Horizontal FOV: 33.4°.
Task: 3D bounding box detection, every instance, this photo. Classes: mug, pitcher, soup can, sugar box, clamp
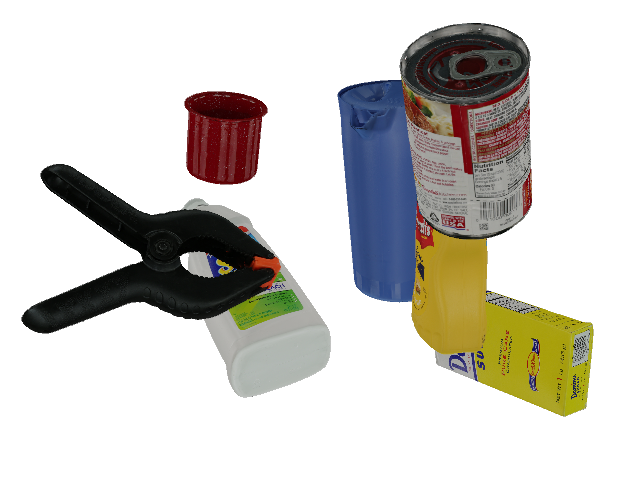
[{"bbox_3d":[-0.107,-0.120,1.215,0.093,0.081,0.117,11,27,9],"label":"mug"},{"bbox_3d":[0.096,-0.061,1.231,0.149,0.243,0.145,-6,22,-9],"label":"pitcher"},{"bbox_3d":[0.083,-0.058,0.590,0.068,0.102,0.068,-7,44,6],"label":"soup can"},{"bbox_3d":[0.198,0.110,1.118,0.048,0.093,0.177,-11,19,-42],"label":"sugar box"},{"bbox_3d":[-0.115,0.003,0.719,0.171,0.120,0.039,1,-21,-21],"label":"clamp"}]

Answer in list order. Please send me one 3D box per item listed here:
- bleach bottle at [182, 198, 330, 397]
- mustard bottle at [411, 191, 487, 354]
[{"bbox_3d":[-0.086,0.039,1.036,0.102,0.068,0.251,-16,41,-21],"label":"bleach bottle"},{"bbox_3d":[0.102,-0.013,0.837,0.058,0.192,0.096,-4,27,-4],"label":"mustard bottle"}]
